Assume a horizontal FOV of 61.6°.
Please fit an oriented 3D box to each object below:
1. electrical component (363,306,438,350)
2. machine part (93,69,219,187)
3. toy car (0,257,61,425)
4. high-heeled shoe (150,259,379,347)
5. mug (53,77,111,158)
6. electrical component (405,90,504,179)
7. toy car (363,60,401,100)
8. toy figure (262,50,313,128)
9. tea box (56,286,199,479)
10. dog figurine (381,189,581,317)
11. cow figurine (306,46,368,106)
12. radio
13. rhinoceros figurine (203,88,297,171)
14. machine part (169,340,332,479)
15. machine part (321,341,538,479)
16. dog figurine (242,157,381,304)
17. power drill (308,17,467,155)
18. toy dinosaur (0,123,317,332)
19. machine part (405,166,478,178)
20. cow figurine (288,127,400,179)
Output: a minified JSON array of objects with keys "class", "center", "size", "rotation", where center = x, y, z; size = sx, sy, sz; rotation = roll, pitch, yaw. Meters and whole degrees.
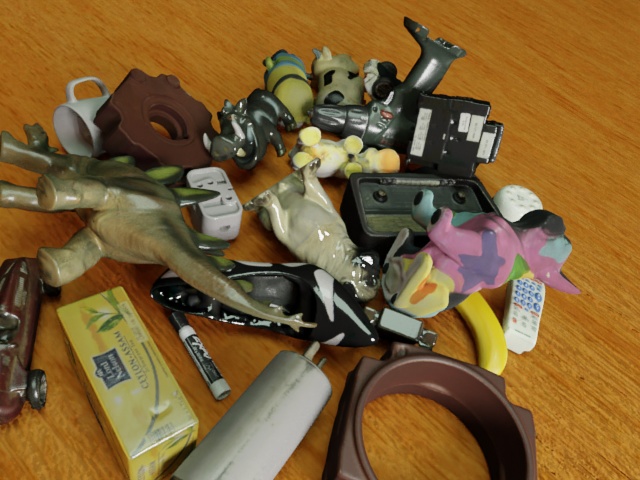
[{"class":"electrical component","center":[0.087,0.112,0.647],"size":[0.102,0.078,0.045],"rotation":[23,69,-2]},{"class":"machine part","center":[-0.224,-0.156,0.763],"size":[0.179,0.056,0.179],"rotation":[28,46,-34]},{"class":"toy car","center":[-0.327,0.093,0.560],"size":[0.089,0.053,0.202],"rotation":[-2,50,-13]},{"class":"high-heeled shoe","center":[-0.067,0.075,0.607],"size":[0.249,0.086,0.145],"rotation":[20,22,31]},{"class":"mug","center":[-0.320,-0.181,0.779],"size":[0.081,0.109,0.107],"rotation":[2,26,31]},{"class":"electrical component","center":[0.203,-0.157,0.809],"size":[0.134,0.114,0.058],"rotation":[15,25,10]},{"class":"toy car","center":[0.148,-0.237,0.945],"size":[0.201,0.056,0.073],"rotation":[37,40,-22]},{"class":"toy figure","center":[-0.058,-0.272,0.942],"size":[0.082,0.089,0.180],"rotation":[-1,51,-7]},{"class":"tea box","center":[-0.188,0.142,0.522],"size":[0.068,0.098,0.170],"rotation":[-23,57,-33]},{"class":"dog figurine","center":[0.208,0.035,0.676],"size":[0.219,0.191,0.108],"rotation":[21,13,-12]},{"class":"cow figurine","center":[0.029,-0.274,0.977],"size":[0.127,0.085,0.195],"rotation":[19,47,-8]},{"class":"radio","center":[0.149,-0.033,0.794],"size":[0.230,0.073,0.131],"rotation":[1,49,-17]},{"class":"rhinoceros figurine","center":[-0.103,-0.168,0.808],"size":[0.073,0.112,0.190],"rotation":[-13,31,28]},{"class":"machine part","center":[-0.062,0.192,0.527],"size":[0.079,0.079,0.243],"rotation":[32,48,13]},{"class":"machine part","center":[0.113,0.217,0.549],"size":[0.201,0.087,0.201],"rotation":[19,46,0]},{"class":"dog figurine","center":[-0.004,0.000,0.727],"size":[0.121,0.172,0.190],"rotation":[-32,99,2]},{"class":"power drill","center":[0.120,-0.236,0.848],"size":[0.232,0.207,0.086],"rotation":[18,19,-19]},{"class":"toy dinosaur","center":[-0.206,-0.027,0.584],"size":[0.198,0.105,0.472],"rotation":[-11,40,-46]},{"class":"machine part","center":[0.202,-0.105,0.901],"size":[0.139,0.039,0.084],"rotation":[-15,60,-29]},{"class":"cow figurine","center":[0.036,-0.123,0.845],"size":[0.167,0.098,0.068],"rotation":[10,87,-11]}]
